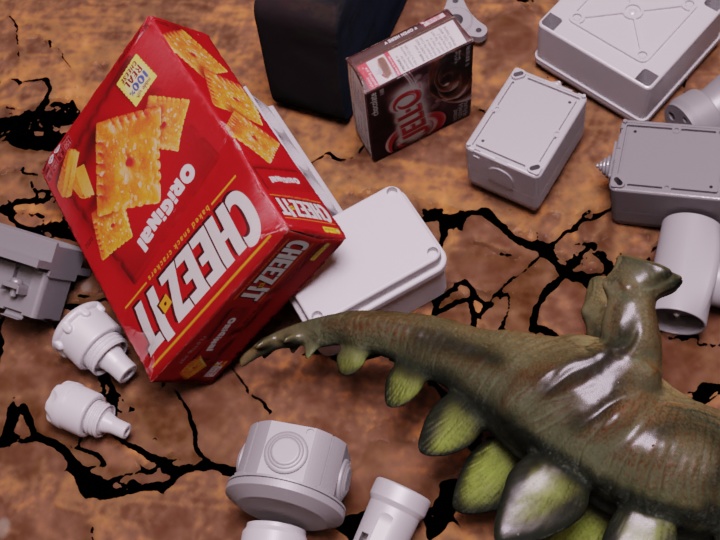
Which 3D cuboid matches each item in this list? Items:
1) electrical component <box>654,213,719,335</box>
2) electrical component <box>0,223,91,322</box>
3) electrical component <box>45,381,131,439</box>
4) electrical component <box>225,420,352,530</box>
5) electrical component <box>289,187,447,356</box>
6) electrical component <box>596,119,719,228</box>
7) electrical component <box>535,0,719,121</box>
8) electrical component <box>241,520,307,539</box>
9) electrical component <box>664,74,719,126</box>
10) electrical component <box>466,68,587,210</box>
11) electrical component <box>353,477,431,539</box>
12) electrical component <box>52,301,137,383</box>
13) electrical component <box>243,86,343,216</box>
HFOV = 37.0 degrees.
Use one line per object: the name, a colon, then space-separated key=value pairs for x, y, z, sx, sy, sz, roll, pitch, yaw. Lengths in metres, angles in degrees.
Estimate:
electrical component: x=0.248 y=0.006 z=0.762 sx=0.079 sy=0.043 sz=0.077 roll=12 pitch=67 yaw=13
electrical component: x=-0.281 y=-0.004 z=0.823 sx=0.121 sy=0.079 sz=0.063 roll=16 pitch=89 yaw=15
electrical component: x=-0.194 y=0.105 z=0.775 sx=0.061 sy=0.035 sz=0.035 roll=21 pitch=68 yaw=15
electrical component: x=-0.045 y=0.138 z=0.715 sx=0.080 sy=0.080 sz=0.051 roll=9 pitch=60 yaw=11
electrical component: x=0.000 y=0.000 z=0.789 sx=0.113 sy=0.057 sz=0.078 roll=-29 pitch=64 yaw=-7
electrical component: x=0.224 y=-0.068 z=0.795 sx=0.096 sy=0.061 sz=0.061 roll=7 pitch=65 yaw=20
electrical component: x=0.214 y=-0.188 z=0.854 sx=0.109 sy=0.056 sz=0.108 roll=37 pitch=74 yaw=22
electrical component: x=-0.059 y=0.197 z=0.706 sx=0.045 sy=0.045 sz=0.055 roll=4 pitch=64 yaw=9
electrical component: x=0.268 y=-0.121 z=0.821 sx=0.055 sy=0.045 sz=0.045 roll=-29 pitch=64 yaw=-7
electrical component: x=0.130 y=-0.102 z=0.820 sx=0.062 sy=0.061 sz=0.096 roll=26 pitch=70 yaw=19
electrical component: x=0.020 y=0.167 z=0.715 sx=0.040 sy=0.040 sz=0.046 roll=22 pitch=75 yaw=17
electrical component: x=-0.192 y=0.057 z=0.794 sx=0.062 sy=0.048 sz=0.048 roll=40 pitch=75 yaw=15
electrical component: x=-0.073 y=-0.072 z=0.829 sx=0.063 sy=0.079 sz=0.121 roll=-39 pitch=63 yaw=12
